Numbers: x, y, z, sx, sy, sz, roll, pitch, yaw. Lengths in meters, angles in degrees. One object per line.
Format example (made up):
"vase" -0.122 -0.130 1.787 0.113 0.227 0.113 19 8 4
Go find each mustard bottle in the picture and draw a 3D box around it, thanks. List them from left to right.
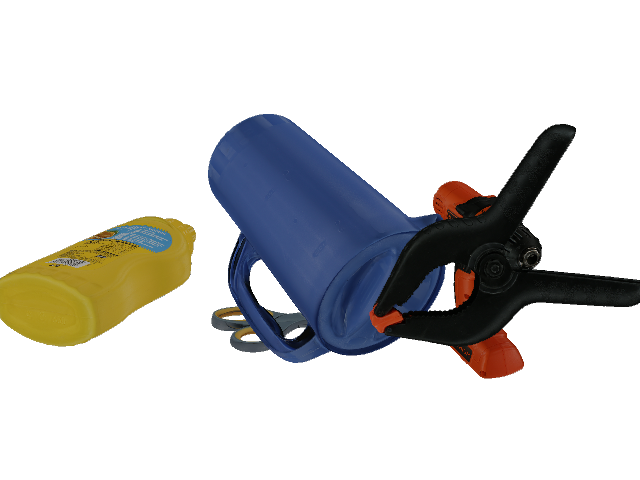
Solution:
"mustard bottle" -0.160 0.022 0.852 0.096 0.058 0.191 5 20 27

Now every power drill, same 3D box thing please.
"power drill" 0.176 0.046 1.116 0.057 0.188 0.184 -11 25 -15

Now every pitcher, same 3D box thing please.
"pitcher" -0.014 -0.009 0.984 0.149 0.145 0.243 -11 39 -32

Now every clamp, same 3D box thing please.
"clamp" 0.115 0.022 0.659 0.171 0.120 0.039 -35 -5 5

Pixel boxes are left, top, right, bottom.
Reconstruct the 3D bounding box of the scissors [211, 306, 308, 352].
"scissors" -0.022 0.099 1.208 0.201 0.016 0.096 2 25 -8
